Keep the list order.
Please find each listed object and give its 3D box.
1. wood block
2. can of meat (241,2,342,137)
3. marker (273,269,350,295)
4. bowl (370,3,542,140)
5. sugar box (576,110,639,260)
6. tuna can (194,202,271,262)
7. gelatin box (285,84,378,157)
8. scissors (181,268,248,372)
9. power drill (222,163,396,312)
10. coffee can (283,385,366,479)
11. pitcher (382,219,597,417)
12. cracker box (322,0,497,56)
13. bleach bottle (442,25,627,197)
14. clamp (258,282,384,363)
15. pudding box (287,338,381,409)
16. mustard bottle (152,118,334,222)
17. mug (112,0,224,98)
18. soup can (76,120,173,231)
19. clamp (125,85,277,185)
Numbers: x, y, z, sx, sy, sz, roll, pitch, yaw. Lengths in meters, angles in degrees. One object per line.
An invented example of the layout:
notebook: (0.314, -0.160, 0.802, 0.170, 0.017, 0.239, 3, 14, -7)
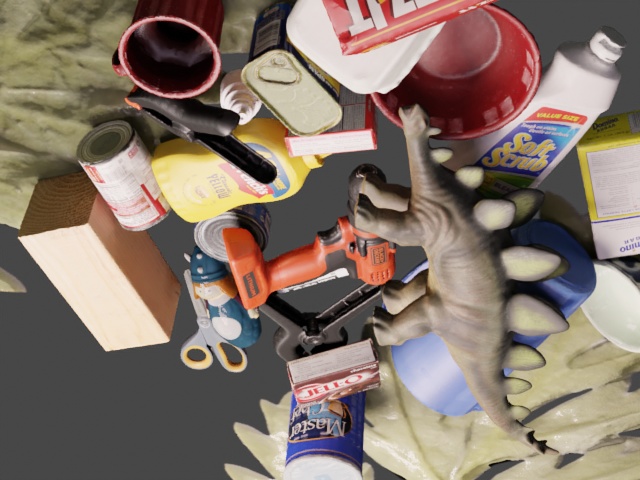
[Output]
wood block: (-0.247, 0.026, 1.222, 0.090, 0.090, 0.206, -10, 135, 16)
can of meat: (-0.023, -0.162, 1.002, 0.058, 0.084, 0.102, -26, 129, 29)
marker: (-0.021, 0.048, 1.272, 0.121, 0.020, 0.020, -17, 133, 18)
bowl: (0.124, -0.171, 0.998, 0.162, 0.055, 0.162, 4, 136, 4)
sugar box: (0.324, -0.056, 1.114, 0.093, 0.048, 0.176, -9, 139, 15)
tuna can: (-0.099, -0.014, 1.207, 0.086, 0.033, 0.086, 3, 137, 3)
gelatin box: (0.012, -0.119, 1.054, 0.089, 0.073, 0.030, -6, 137, 11)
scissors: (-0.160, 0.110, 1.359, 0.096, 0.016, 0.201, -15, 134, 20)
power drill: (-0.008, 0.001, 1.164, 0.187, 0.057, 0.184, -14, 140, -3)
coffee can: (0.008, 0.255, 1.408, 0.103, 0.140, 0.103, 3, 137, 2)
pitcher: (0.191, 0.080, 1.223, 0.149, 0.145, 0.243, 12, 135, -31)
cracker box: (0.059, -0.269, 0.813, 0.164, 0.072, 0.214, -19, 96, 23)
bleach bottle: (0.202, -0.113, 1.052, 0.102, 0.068, 0.251, 23, 132, -17)
clamp: (0.000, 0.105, 1.311, 0.164, 0.036, 0.210, -5, 145, 0)
pudding box: (0.018, 0.170, 1.345, 0.113, 0.039, 0.090, -17, 153, -3)
mustard bottle: (-0.072, -0.079, 1.116, 0.192, 0.058, 0.096, -13, 130, 18)
mug: (-0.143, -0.188, 0.988, 0.117, 0.081, 0.093, -21, 131, 25)
soup can: (-0.206, -0.068, 1.133, 0.069, 0.068, 0.102, -11, 134, 17)
clamp: (-0.117, -0.110, 1.046, 0.172, 0.039, 0.120, 29, 162, 36)
